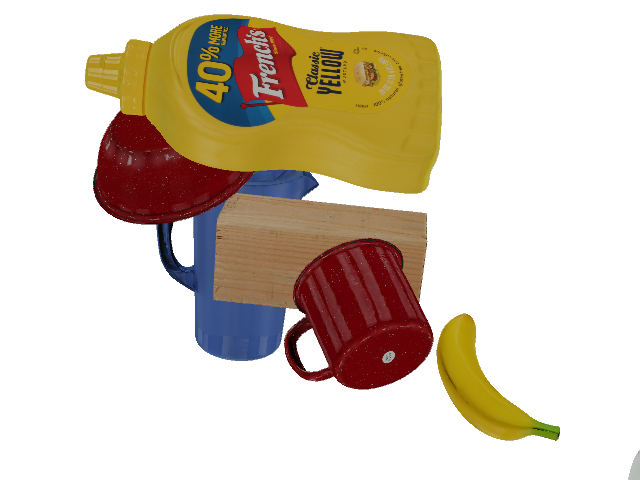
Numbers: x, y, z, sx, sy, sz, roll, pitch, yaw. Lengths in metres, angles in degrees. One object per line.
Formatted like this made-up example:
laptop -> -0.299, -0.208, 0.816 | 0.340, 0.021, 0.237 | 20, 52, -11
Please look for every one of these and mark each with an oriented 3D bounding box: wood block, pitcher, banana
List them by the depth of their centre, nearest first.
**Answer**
banana -> 0.144, 0.127, 0.980 | 0.069, 0.037, 0.198 | 7, 27, -22
wood block -> 0.001, 0.016, 1.089 | 0.206, 0.091, 0.090 | 6, 21, 3
pitcher -> -0.103, 0.017, 1.281 | 0.149, 0.243, 0.144 | 20, 26, 30

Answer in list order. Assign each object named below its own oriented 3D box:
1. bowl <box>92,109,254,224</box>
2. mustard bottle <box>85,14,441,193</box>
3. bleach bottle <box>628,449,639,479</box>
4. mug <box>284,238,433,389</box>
bowl -> -0.135, -0.088, 0.951 | 0.162, 0.162, 0.055 | 0, -44, 18
mustard bottle -> -0.032, -0.081, 0.586 | 0.191, 0.096, 0.058 | 6, -34, -4
bleach bottle -> 0.268, 0.098, 0.617 | 0.103, 0.068, 0.250 | 18, 30, 32
mug -> 0.025, 0.065, 0.816 | 0.117, 0.081, 0.093 | -31, -38, 8
